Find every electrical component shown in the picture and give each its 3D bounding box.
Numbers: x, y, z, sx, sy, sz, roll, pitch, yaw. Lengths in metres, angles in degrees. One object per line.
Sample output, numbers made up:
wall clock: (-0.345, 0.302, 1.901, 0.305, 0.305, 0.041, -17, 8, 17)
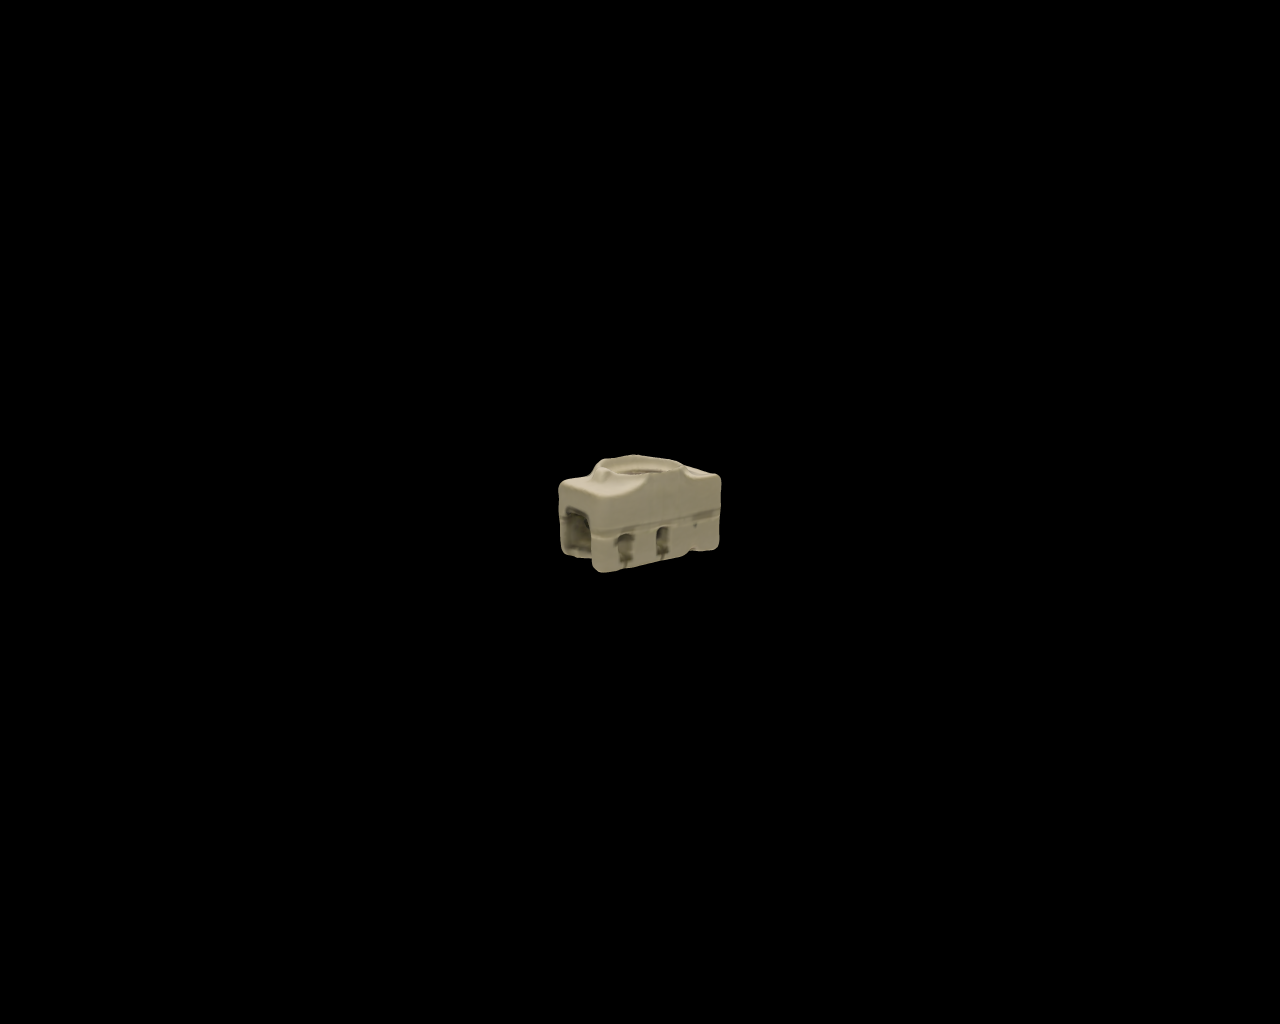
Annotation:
electrical component: (0.001, -0.003, 0.650, 0.090, 0.055, 0.050, -10, 18, -33)
